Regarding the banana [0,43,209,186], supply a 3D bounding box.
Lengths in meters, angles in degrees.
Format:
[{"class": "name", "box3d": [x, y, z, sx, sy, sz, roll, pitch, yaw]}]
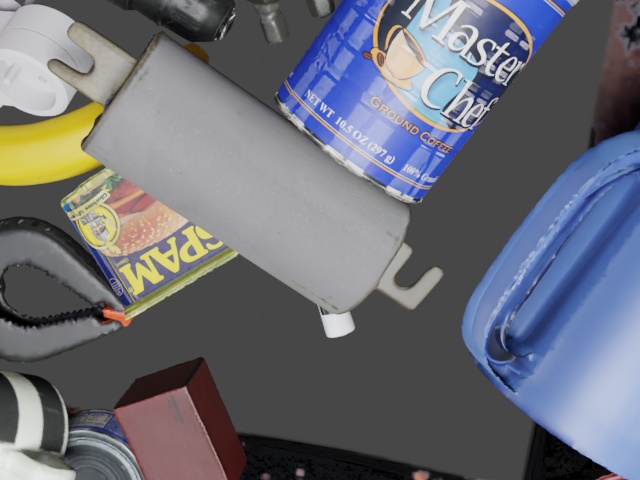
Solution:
[{"class": "banana", "box3d": [-0.160, -0.071, 0.648, 0.198, 0.037, 0.069, -7, 102, 9]}]

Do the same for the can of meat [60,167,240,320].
[{"class": "can of meat", "box3d": [-0.094, -0.014, 0.644, 0.102, 0.057, 0.084, -30, 95, 12]}]

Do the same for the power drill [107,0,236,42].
[{"class": "power drill", "box3d": [-0.094, -0.226, 0.594, 0.184, 0.057, 0.188, 32, 104, -4]}]

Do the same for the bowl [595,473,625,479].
[{"class": "bowl", "box3d": [0.201, 0.203, 0.654, 0.162, 0.055, 0.162, 2, 103, 7]}]

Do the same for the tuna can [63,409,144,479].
[{"class": "tuna can", "box3d": [-0.147, 0.157, 0.701, 0.086, 0.033, 0.086, 2, 103, 7]}]

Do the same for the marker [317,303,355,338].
[{"class": "marker", "box3d": [-0.004, 0.001, 0.654, 0.020, 0.020, 0.121, -15, 100, 11]}]

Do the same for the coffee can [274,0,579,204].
[{"class": "coffee can", "box3d": [0.056, -0.105, 0.578, 0.103, 0.102, 0.140, 37, 105, -2]}]

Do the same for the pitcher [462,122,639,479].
[{"class": "pitcher", "box3d": [0.190, -0.001, 0.568, 0.145, 0.149, 0.243, 33, 102, 10]}]

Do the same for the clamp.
[{"class": "clamp", "box3d": [-0.223, 0.034, 0.676, 0.210, 0.036, 0.165, 18, 103, -2]}]

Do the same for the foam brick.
[{"class": "foam brick", "box3d": [-0.087, 0.124, 0.676, 0.053, 0.051, 0.078, -19, 100, 11]}]
